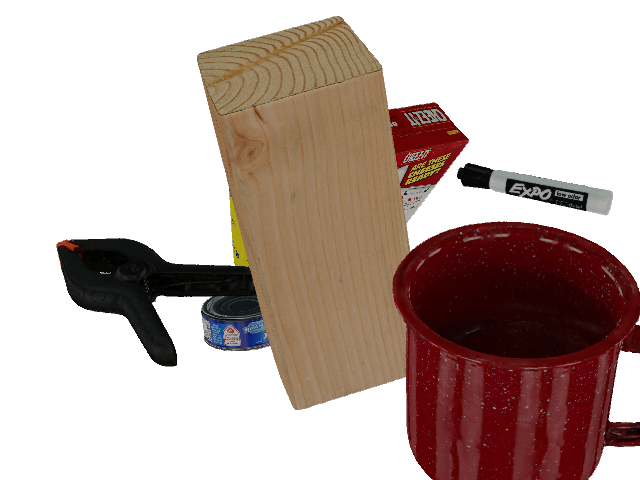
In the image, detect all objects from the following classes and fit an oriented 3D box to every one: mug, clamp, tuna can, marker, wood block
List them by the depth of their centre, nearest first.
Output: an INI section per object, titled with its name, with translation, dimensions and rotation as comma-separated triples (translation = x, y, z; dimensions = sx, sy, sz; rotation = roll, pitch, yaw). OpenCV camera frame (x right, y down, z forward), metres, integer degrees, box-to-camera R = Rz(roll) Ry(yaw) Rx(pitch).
[mug]
translation = 0.087, 0.052, 0.424
dimensions = 0.117, 0.081, 0.093
rotation = 7, 35, 14
[wood block]
translation = -0.002, -0.013, 0.636
dimensions = 0.090, 0.206, 0.090
rotation = -16, 33, -6
[marker]
translation = 0.164, -0.041, 0.826
dimensions = 0.121, 0.020, 0.020
rotation = 14, 6, 25
[clamp]
translation = -0.135, 0.033, 0.852
dimensions = 0.172, 0.039, 0.120
rotation = 28, 38, 32
[tuna can]
translation = -0.073, 0.076, 1.047
dimensions = 0.086, 0.034, 0.086
rotation = -5, 18, 1

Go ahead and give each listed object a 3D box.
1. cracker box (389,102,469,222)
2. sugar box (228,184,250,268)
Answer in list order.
[cracker box]
translation = 0.040, -0.049, 1.171
dimensions = 0.163, 0.072, 0.214
rotation = -15, -31, -43
[sugar box]
translation = -0.089, -0.037, 1.332
dimensions = 0.048, 0.176, 0.093
rotation = -9, 24, -10
